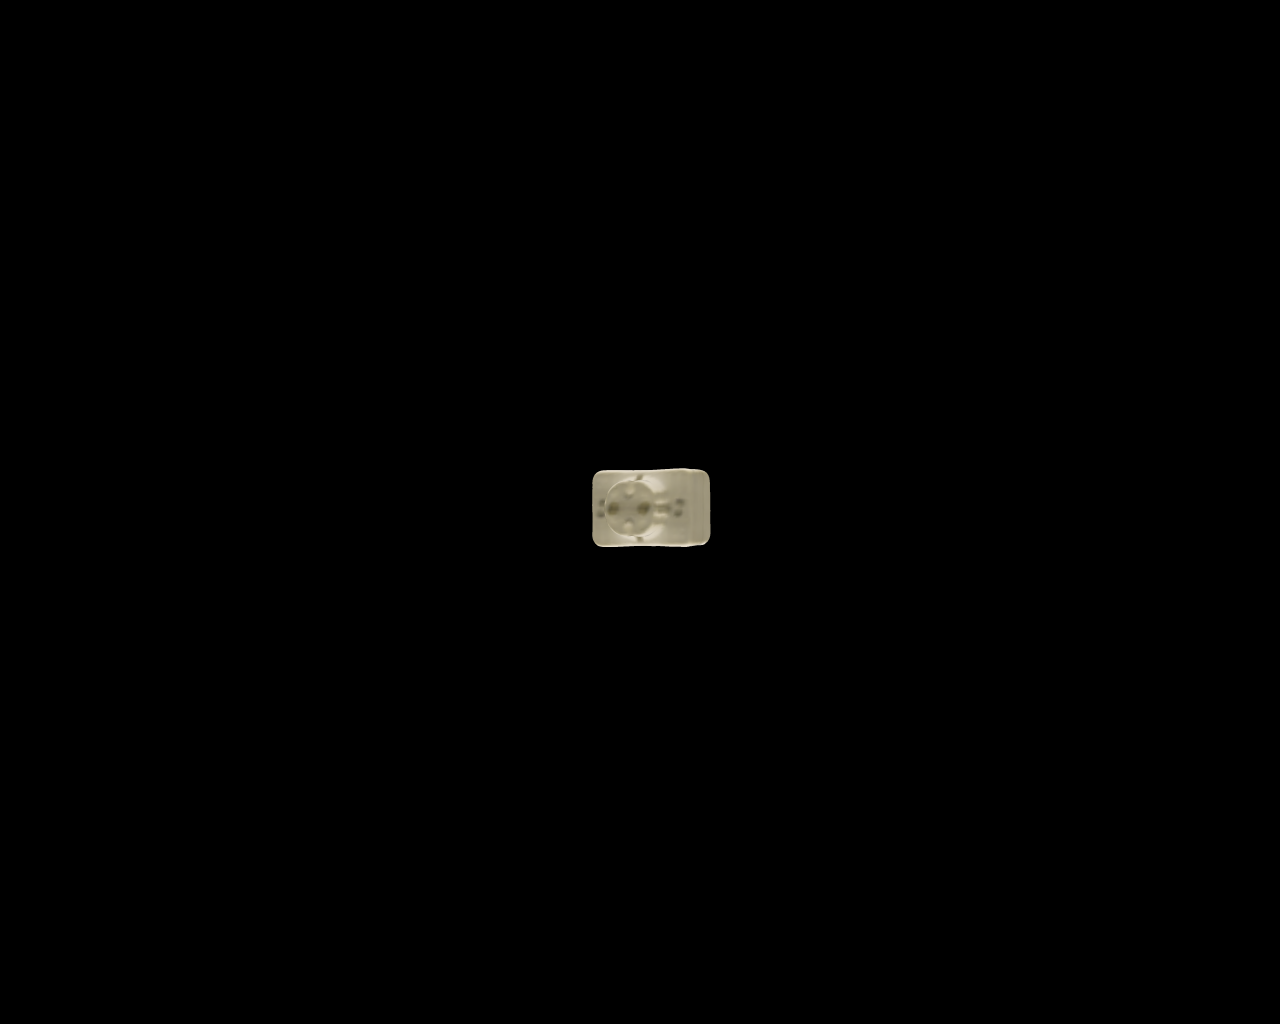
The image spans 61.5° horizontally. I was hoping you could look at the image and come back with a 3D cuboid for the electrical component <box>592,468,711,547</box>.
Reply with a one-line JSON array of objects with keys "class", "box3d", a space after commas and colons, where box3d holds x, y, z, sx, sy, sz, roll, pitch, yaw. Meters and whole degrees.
[{"class": "electrical component", "box3d": [0.001, -0.003, 0.650, 0.066, 0.047, 0.077, 0, 0, 21]}]
